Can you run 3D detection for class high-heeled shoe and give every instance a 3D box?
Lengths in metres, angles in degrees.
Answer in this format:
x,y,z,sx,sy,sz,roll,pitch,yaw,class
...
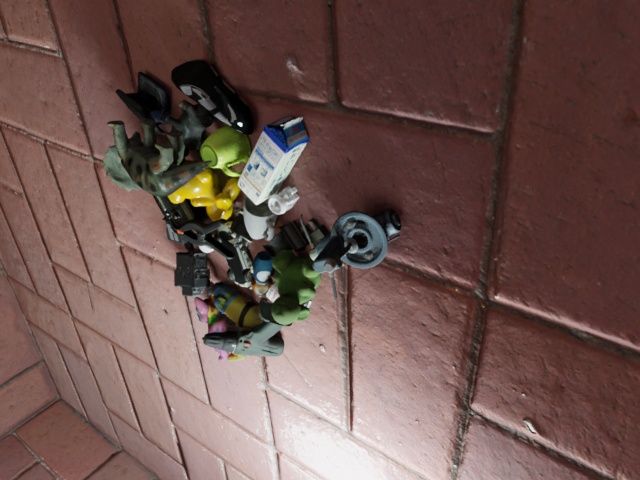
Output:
x,y,z,sx,sy,sz,roll,pitch,yaw,class
-0.245,-0.326,1.240,0.249,0.086,0.145,37,170,42,high-heeled shoe

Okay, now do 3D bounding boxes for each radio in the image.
x,y,z,sx,sy,sz,roll,pitch,yaw,class
-0.399,-0.136,1.478,0.131,0.073,0.229,-17,104,42,radio

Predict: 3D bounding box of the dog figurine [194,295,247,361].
x,y,z,sx,sy,sz,roll,pitch,yaw,class
-0.290,0.251,1.626,0.192,0.108,0.219,-16,103,47,dog figurine

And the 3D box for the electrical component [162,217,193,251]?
x,y,z,sx,sy,sz,roll,pitch,yaw,class
-0.418,-0.016,1.601,0.075,0.048,0.119,17,125,34,electrical component

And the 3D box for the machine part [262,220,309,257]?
x,y,z,sx,sy,sz,roll,pitch,yaw,class
-0.084,0.006,1.322,0.084,0.039,0.139,53,138,-8,machine part

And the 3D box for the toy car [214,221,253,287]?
x,y,z,sx,sy,sz,roll,pitch,yaw,class
-0.227,0.039,1.462,0.074,0.056,0.201,2,120,34,toy car

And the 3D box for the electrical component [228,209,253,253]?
x,y,z,sx,sy,sz,roll,pitch,yaw,class
-0.198,-0.029,1.362,0.078,0.102,0.045,37,146,-20,electrical component

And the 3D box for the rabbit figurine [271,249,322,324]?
x,y,z,sx,sy,sz,roll,pitch,yaw,class
-0.073,0.131,1.280,0.121,0.170,0.159,16,142,10,rabbit figurine

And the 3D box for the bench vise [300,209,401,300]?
x,y,z,sx,sy,sz,roll,pitch,yaw,class
0.044,0.012,1.074,0.224,0.240,0.128,-11,107,29,bench vise

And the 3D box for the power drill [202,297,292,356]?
x,y,z,sx,sy,sz,roll,pitch,yaw,class
-0.181,0.249,1.471,0.207,0.232,0.086,-53,33,30,power drill

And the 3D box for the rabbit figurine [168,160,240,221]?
x,y,z,sx,sy,sz,roll,pitch,yaw,class
-0.277,-0.119,1.372,0.163,0.122,0.173,-7,131,32,rabbit figurine

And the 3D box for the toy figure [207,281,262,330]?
x,y,z,sx,sy,sz,roll,pitch,yaw,class
-0.246,0.190,1.562,0.180,0.082,0.089,43,140,14,toy figure

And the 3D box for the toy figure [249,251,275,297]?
x,y,z,sx,sy,sz,roll,pitch,yaw,class
-0.155,0.098,1.429,0.064,0.058,0.154,19,128,9,toy figure

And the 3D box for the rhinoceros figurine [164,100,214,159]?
x,y,z,sx,sy,sz,roll,pitch,yaw,class
-0.316,-0.275,1.321,0.112,0.073,0.190,47,138,-6,rhinoceros figurine

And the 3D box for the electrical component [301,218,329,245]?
x,y,z,sx,sy,sz,roll,pitch,yaw,class
-0.003,-0.004,1.252,0.094,0.021,0.063,52,139,0,electrical component

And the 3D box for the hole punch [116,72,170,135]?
x,y,z,sx,sy,sz,roll,pitch,yaw,class
-0.442,-0.353,1.379,0.142,0.092,0.115,34,164,17,hole punch

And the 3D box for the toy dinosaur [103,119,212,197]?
x,y,z,sx,sy,sz,roll,pitch,yaw,class
-0.399,-0.174,1.289,0.405,0.131,0.192,32,131,36,toy dinosaur

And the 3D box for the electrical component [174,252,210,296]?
x,y,z,sx,sy,sz,roll,pitch,yaw,class
-0.383,0.101,1.605,0.115,0.058,0.134,-3,88,44,electrical component

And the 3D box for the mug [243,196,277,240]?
x,y,z,sx,sy,sz,roll,pitch,yaw,class
-0.140,-0.045,1.305,0.110,0.081,0.107,52,151,25,mug
